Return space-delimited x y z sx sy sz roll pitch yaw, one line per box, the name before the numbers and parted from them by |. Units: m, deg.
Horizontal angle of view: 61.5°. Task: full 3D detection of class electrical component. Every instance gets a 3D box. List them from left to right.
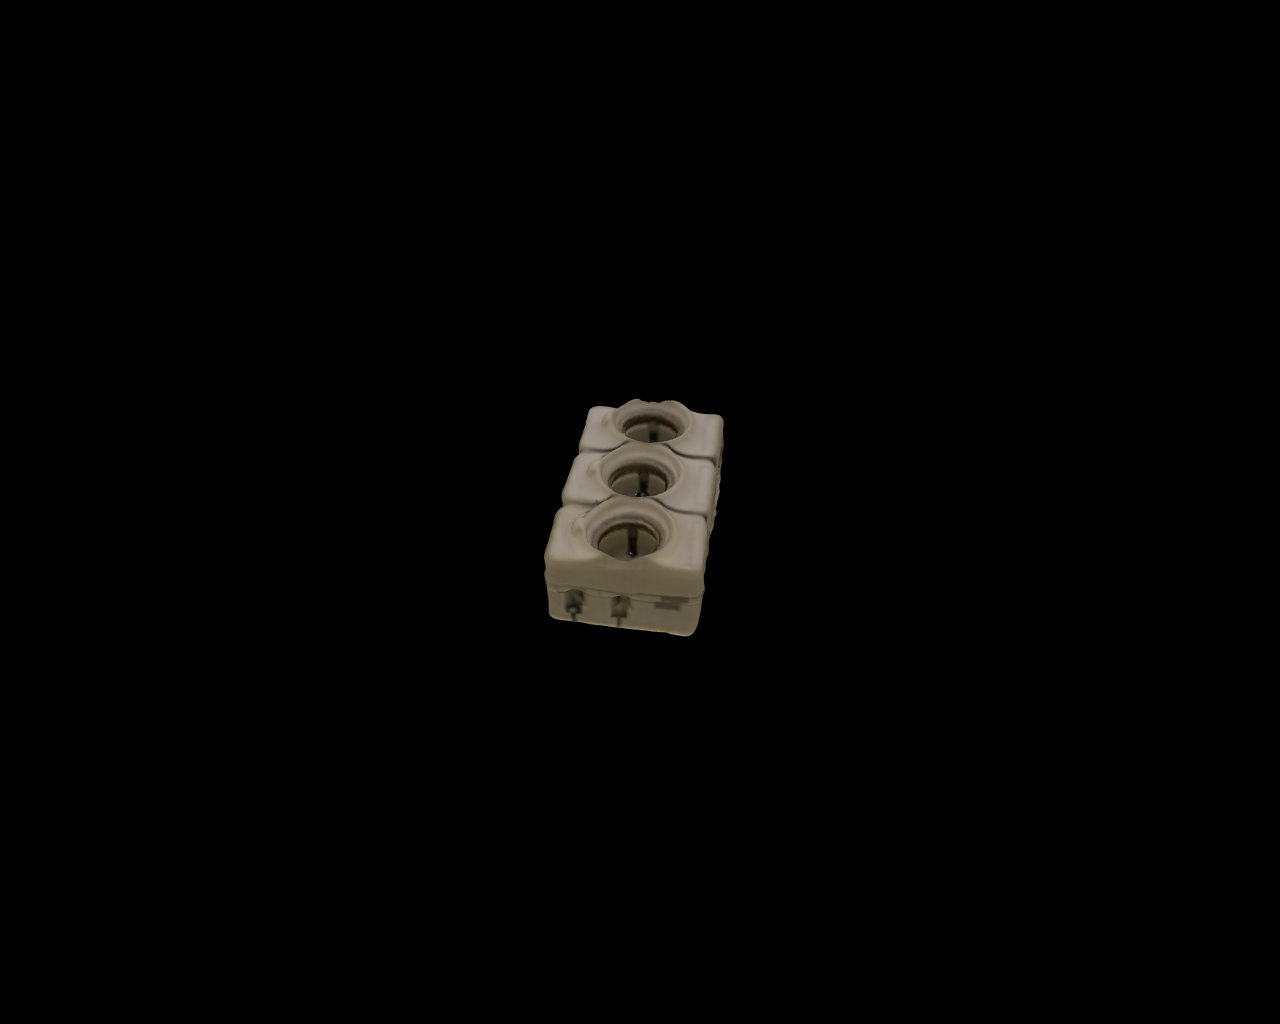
electrical component | 0.001 -0.003 0.650 0.089 0.061 0.150 5 40 6
